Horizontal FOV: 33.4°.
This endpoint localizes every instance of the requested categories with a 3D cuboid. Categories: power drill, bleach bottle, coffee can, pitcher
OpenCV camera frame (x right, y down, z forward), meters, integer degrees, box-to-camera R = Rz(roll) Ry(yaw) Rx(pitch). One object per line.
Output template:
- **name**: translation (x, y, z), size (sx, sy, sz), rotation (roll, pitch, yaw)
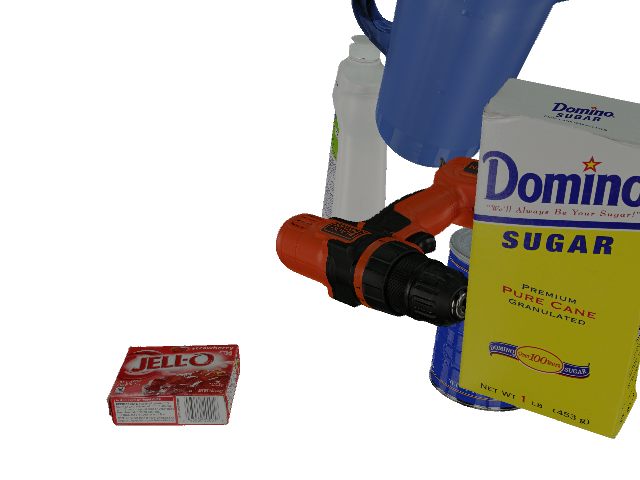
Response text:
- **power drill**: translation (0.087, -0.003, 0.800), size (0.187, 0.057, 0.185), rotation (-23, 30, -35)
- **bleach bottle**: translation (0.038, -0.082, 1.094), size (0.068, 0.251, 0.102), rotation (-1, 28, -9)
- **coffee can**: translation (0.159, 0.069, 0.975), size (0.103, 0.140, 0.103), rotation (5, 23, -2)
- **pitcher**: translation (0.110, -0.180, 0.923), size (0.144, 0.149, 0.243), rotation (-15, -31, -19)

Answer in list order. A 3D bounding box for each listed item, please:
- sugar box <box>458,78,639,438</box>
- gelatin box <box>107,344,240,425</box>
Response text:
- **sugar box**: translation (0.125, 0.012, 0.547), size (0.093, 0.176, 0.048), rotation (16, 39, 24)
- **gelatin box**: translation (-0.109, 0.108, 0.810), size (0.089, 0.030, 0.073), rotation (-1, 24, 5)
